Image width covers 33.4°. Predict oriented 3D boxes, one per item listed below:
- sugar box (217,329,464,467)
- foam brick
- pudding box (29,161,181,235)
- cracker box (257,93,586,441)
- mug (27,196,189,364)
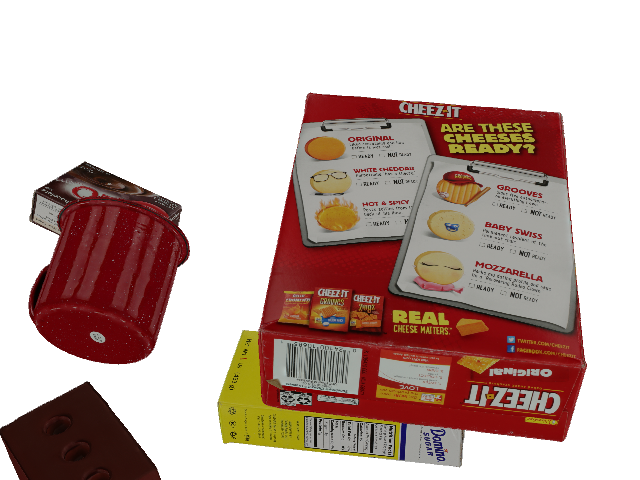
[{"bbox_3d":[0.020,0.114,0.791,0.176,0.048,0.093,2,32,8],"label":"sugar box"},{"bbox_3d":[-0.115,0.120,0.528,0.052,0.051,0.078,-28,42,-25],"label":"foam brick"},{"bbox_3d":[-0.200,-0.025,1.001,0.113,0.039,0.090,22,27,10],"label":"pudding box"},{"bbox_3d":[0.060,0.007,0.619,0.164,0.072,0.213,5,42,4],"label":"cracker box"},{"bbox_3d":[-0.152,0.032,0.719,0.117,0.081,0.093,-9,-37,28],"label":"mug"}]
